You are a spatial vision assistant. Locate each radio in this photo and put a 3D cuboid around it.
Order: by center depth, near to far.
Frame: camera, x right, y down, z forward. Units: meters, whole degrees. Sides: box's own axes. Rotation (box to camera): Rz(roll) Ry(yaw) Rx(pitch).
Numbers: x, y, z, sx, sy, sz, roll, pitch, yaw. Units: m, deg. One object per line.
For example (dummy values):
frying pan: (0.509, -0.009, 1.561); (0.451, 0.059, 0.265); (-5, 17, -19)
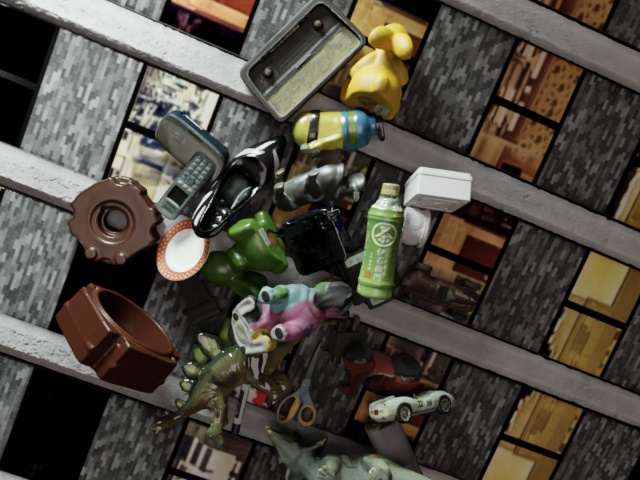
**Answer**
radio: (-0.036, -0.345, 1.034); (0.229, 0.073, 0.131); (-43, 99, 3)

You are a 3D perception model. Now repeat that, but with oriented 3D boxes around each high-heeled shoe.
high-heeled shoe: (-0.153, -0.107, 1.026); (0.086, 0.145, 0.248); (39, 96, -9)

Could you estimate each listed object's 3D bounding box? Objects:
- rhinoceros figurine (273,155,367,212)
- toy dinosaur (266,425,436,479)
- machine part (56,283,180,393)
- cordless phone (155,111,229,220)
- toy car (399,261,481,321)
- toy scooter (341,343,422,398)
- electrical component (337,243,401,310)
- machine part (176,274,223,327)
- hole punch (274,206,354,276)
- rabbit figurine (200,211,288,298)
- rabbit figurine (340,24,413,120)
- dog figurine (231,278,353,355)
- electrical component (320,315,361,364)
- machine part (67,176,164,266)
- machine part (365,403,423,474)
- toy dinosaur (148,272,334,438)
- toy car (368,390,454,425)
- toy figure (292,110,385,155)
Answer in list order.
rhinoceros figurine: (-0.003, -0.101, 1.059); (0.190, 0.073, 0.111); (-13, 125, 7)
toy dinosaur: (0.078, 0.477, 1.090); (0.405, 0.192, 0.131); (8, 93, 5)
machine part: (-0.374, 0.182, 1.012); (0.087, 0.201, 0.201); (-49, 143, 0)
cordless phone: (-0.279, -0.143, 1.047); (0.146, 0.089, 0.184); (39, 99, -9)
toy car: (0.254, 0.109, 1.109); (0.202, 0.053, 0.089); (21, 94, -25)
toy scooter: (0.117, 0.290, 1.135); (0.184, 0.075, 0.135); (20, 119, -19)
electrical component: (0.102, 0.074, 1.113); (0.115, 0.058, 0.134); (-22, 99, 2)
machine part: (-0.261, 0.108, 1.106); (0.084, 0.039, 0.138); (-21, 100, 5)
hole punch: (-0.002, -0.003, 1.069); (0.142, 0.092, 0.115); (-19, 96, 21)
rabbit figurine: (-0.157, 0.040, 1.081); (0.170, 0.121, 0.159); (-26, 107, 19)
rabbit figurine: (0.118, -0.339, 1.020); (0.122, 0.162, 0.173); (22, 79, 6)
dog figurine: (-0.040, 0.138, 1.042); (0.191, 0.219, 0.108); (-33, 74, 40)
electrical component: (0.043, 0.210, 1.138); (0.078, 0.045, 0.102); (-4, 103, -32)
machine part: (-0.406, -0.038, 1.066); (0.179, 0.056, 0.179); (0, 97, -4)
machine part: (0.162, 0.459, 1.162); (0.079, 0.079, 0.243); (-24, 98, 0)
toy dinosaur: (-0.141, 0.242, 1.094); (0.471, 0.105, 0.198); (-30, 90, -10)
toy car: (0.193, 0.344, 1.115); (0.201, 0.073, 0.056); (2, 71, -35)
toy figure: (0.036, -0.216, 1.055); (0.180, 0.082, 0.089); (-8, 82, 4)
